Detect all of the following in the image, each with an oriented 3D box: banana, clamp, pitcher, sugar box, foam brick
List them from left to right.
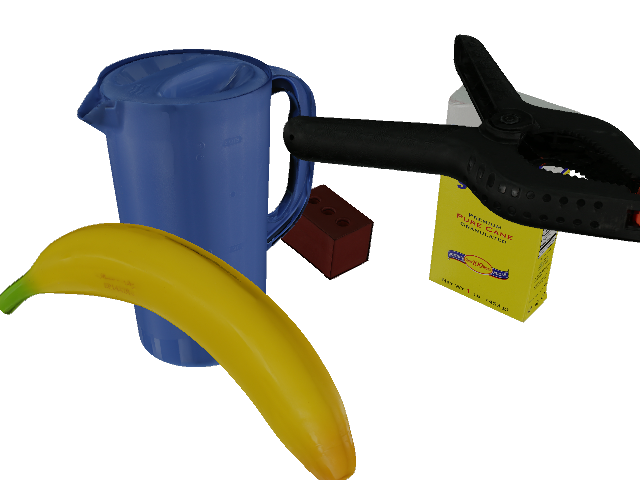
[{"bbox_3d":[-0.060,0.038,0.494,0.198,0.070,0.037,24,13,22],"label":"banana"},{"bbox_3d":[-0.092,-0.026,0.863,0.149,0.243,0.144,8,29,17],"label":"pitcher"},{"bbox_3d":[0.006,-0.009,1.043,0.052,0.051,0.078,-26,48,-33],"label":"foam brick"},{"bbox_3d":[0.093,-0.050,0.594,0.164,0.036,0.210,-26,43,-28],"label":"clamp"},{"bbox_3d":[0.138,-0.029,0.826,0.093,0.176,0.048,24,45,28],"label":"sugar box"}]
